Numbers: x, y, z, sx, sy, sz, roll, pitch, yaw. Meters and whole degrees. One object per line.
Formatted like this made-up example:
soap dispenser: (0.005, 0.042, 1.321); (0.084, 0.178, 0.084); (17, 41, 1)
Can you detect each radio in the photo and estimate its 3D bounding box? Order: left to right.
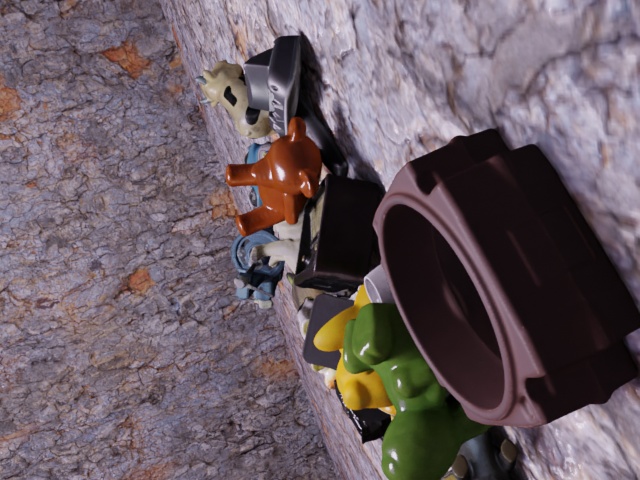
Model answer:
radio: (0.016, 0.001, 0.746); (0.229, 0.073, 0.131); (134, 146, -79)

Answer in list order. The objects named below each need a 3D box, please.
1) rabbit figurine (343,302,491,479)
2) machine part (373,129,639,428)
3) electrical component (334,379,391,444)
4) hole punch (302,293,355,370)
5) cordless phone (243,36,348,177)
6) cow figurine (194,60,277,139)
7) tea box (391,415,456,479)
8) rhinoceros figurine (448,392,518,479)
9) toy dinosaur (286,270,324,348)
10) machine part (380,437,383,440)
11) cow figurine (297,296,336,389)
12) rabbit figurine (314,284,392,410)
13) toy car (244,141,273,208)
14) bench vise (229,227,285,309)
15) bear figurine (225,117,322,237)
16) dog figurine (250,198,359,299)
rabbit figurine: (0.101, 0.159, 0.545); (0.121, 0.159, 0.170); (129, 143, -63)
machine part: (0.123, 0.036, 0.417); (0.201, 0.087, 0.201); (104, 142, -73)
electrical component: (0.090, 0.257, 0.908); (0.134, 0.115, 0.058); (56, 162, 37)
hole punch: (0.042, 0.146, 0.834); (0.092, 0.116, 0.142); (50, -126, -76)
cordless phone: (-0.020, -0.173, 0.749); (0.184, 0.089, 0.146); (53, 167, 13)
cow figurine: (-0.152, -0.266, 1.010); (0.195, 0.127, 0.085); (59, 162, 29)
tea box: (0.173, 0.327, 0.773); (0.170, 0.068, 0.098); (-123, 17, -47)
rhinoceros figurine: (0.179, 0.247, 0.611); (0.190, 0.073, 0.112); (63, 178, 14)
toy dinosaur: (-0.015, 0.109, 1.146); (0.470, 0.105, 0.199); (101, 151, -51)
machine part: (0.159, 0.383, 0.952); (0.039, 0.084, 0.139); (-36, 87, 42)
cow figurine: (0.003, 0.189, 0.982); (0.098, 0.068, 0.167); (-131, 24, -64)
rabbit figurine: (0.066, 0.119, 0.691); (0.122, 0.162, 0.173); (23, 111, 38)
toy car: (-0.080, -0.131, 1.034); (0.103, 0.109, 0.161); (-42, 57, 54)
bench vise: (-0.138, 0.069, 1.154); (0.241, 0.129, 0.223); (-65, -11, -70)
bear figurine: (-0.066, -0.082, 0.747); (0.196, 0.132, 0.120); (126, 130, -82)
dog figurine: (-0.001, -0.001, 0.931); (0.121, 0.191, 0.172); (2, -79, -66)
